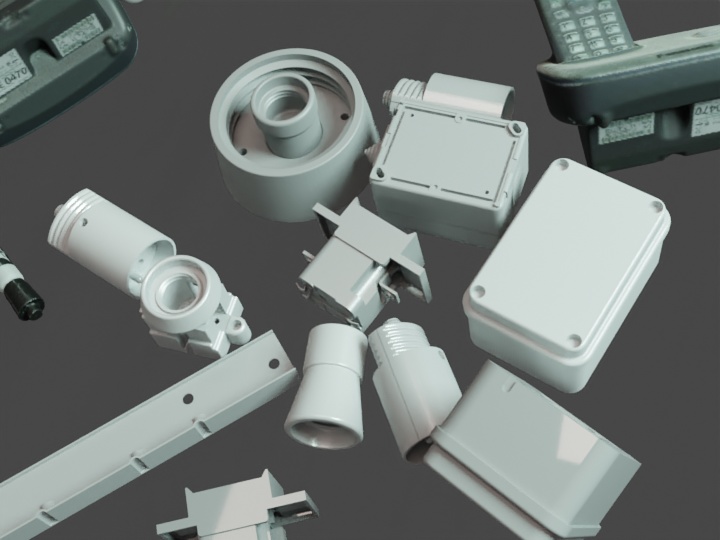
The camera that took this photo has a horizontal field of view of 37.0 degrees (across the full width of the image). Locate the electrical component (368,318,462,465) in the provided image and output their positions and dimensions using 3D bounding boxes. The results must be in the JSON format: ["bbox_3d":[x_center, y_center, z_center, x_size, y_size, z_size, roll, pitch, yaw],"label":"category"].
[{"bbox_3d":[0.031,0.063,0.603,0.043,0.043,0.081,-20,60,-2],"label":"electrical component"}]

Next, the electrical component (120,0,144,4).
[{"bbox_3d":[-0.150,-0.243,0.789,0.095,0.053,0.059,-35,63,-10],"label":"electrical component"}]

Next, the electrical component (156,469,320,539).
[{"bbox_3d":[-0.062,0.146,0.574,0.081,0.042,0.063,-13,63,3],"label":"electrical component"}]

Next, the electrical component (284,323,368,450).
[{"bbox_3d":[-0.016,0.064,0.612,0.044,0.044,0.065,2,58,10],"label":"electrical component"}]

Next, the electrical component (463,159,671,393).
[{"bbox_3d":[0.118,0.002,0.614,0.078,0.057,0.113,28,70,21],"label":"electrical component"}]

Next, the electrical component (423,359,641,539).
[{"bbox_3d":[0.087,0.095,0.534,0.078,0.113,0.057,36,91,24],"label":"electrical component"}]

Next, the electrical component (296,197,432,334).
[{"bbox_3d":[0.000,0.000,0.643,0.081,0.042,0.063,32,75,23],"label":"electrical component"}]

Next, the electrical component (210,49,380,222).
[{"bbox_3d":[-0.044,-0.092,0.687,0.108,0.060,0.108,-4,62,7],"label":"electrical component"}]

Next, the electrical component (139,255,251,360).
[{"bbox_3d":[-0.102,0.022,0.639,0.066,0.055,0.048,11,65,14],"label":"electrical component"}]

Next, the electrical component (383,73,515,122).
[{"bbox_3d":[0.054,-0.103,0.687,0.081,0.043,0.043,14,65,16],"label":"electrical component"}]

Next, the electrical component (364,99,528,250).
[{"bbox_3d":[0.049,-0.057,0.653,0.096,0.061,0.061,14,65,16],"label":"electrical component"}]

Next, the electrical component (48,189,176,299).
[{"bbox_3d":[-0.161,-0.019,0.677,0.081,0.043,0.043,30,70,22],"label":"electrical component"}]
